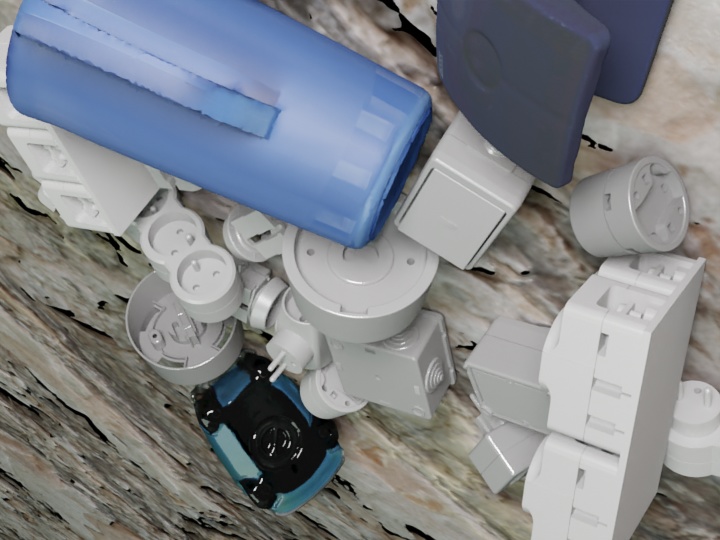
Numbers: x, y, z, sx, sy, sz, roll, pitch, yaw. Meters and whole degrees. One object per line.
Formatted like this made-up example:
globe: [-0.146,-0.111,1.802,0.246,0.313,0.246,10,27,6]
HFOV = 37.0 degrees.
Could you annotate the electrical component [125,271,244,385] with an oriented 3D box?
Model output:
electrical component: [-0.154,0.050,0.960,0.099,0.099,0.064,17,150,22]

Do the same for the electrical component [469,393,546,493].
electrical component: [0.119,0.127,0.869,0.076,0.066,0.047,55,152,19]

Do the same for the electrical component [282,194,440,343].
electrical component: [0.000,0.000,0.760,0.108,0.108,0.060,24,152,12]

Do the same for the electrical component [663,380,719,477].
electrical component: [0.232,0.102,0.746,0.138,0.052,0.073,13,142,28]

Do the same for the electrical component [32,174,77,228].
electrical component: [-0.231,-0.075,0.895,0.078,0.058,0.057,39,149,-10]

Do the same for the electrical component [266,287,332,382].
electrical component: [-0.052,0.059,0.896,0.044,0.079,0.077,29,151,18]

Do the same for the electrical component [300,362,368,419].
electrical component: [-0.022,0.104,0.958,0.055,0.055,0.047,38,150,-9]

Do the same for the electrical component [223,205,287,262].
electrical component: [-0.073,-0.034,0.829,0.055,0.048,0.066,-23,119,43]

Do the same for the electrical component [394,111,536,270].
electrical component: [0.069,-0.052,0.673,0.062,0.061,0.096,32,147,1]

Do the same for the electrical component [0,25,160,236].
electrical component: [-0.209,-0.112,0.798,0.062,0.089,0.150,9,140,32]

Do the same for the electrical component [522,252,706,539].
electrical component: [0.158,0.087,0.684,0.060,0.105,0.186,18,122,27]

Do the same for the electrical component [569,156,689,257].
electrical component: [0.156,-0.035,0.630,0.055,0.055,0.047,48,147,-22]

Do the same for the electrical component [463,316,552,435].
electrical component: [0.126,0.076,0.799,0.096,0.061,0.061,16,145,37]

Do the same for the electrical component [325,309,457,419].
electrical component: [0.025,0.071,0.880,0.100,0.048,0.099,14,143,26]

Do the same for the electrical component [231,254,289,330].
electrical component: [-0.093,0.020,0.913,0.055,0.048,0.066,27,137,14]

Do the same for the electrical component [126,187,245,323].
electrical component: [-0.143,-0.012,0.873,0.138,0.052,0.073,50,168,24]

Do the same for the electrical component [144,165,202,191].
electrical component: [-0.133,-0.097,0.784,0.078,0.058,0.057,8,143,32]
